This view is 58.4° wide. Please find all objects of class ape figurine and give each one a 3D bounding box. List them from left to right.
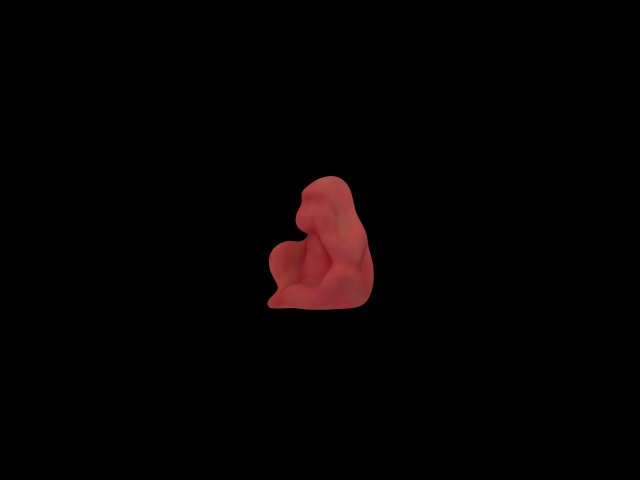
[{"bbox_3d":[0.004,0.001,0.400,0.076,0.092,0.077,0,0,-28],"label":"ape figurine"}]
